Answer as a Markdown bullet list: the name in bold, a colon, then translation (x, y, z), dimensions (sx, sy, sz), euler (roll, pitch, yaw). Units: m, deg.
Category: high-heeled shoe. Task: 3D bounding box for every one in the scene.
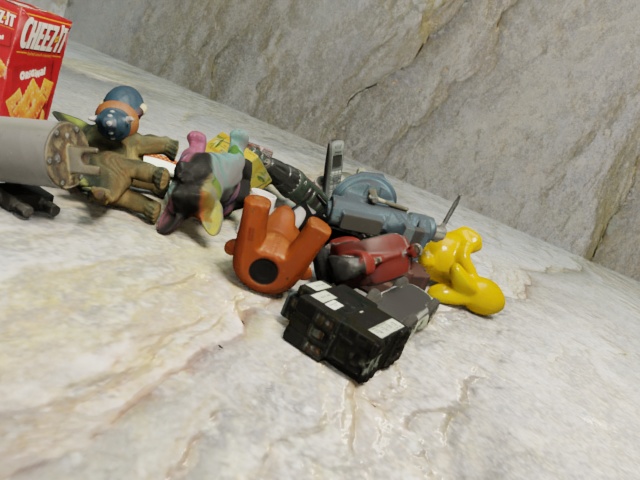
- **high-heeled shoe**: translation (-0.002, -0.003, 0.982), dimensions (0.145, 0.086, 0.249), euler (53, 35, -2)

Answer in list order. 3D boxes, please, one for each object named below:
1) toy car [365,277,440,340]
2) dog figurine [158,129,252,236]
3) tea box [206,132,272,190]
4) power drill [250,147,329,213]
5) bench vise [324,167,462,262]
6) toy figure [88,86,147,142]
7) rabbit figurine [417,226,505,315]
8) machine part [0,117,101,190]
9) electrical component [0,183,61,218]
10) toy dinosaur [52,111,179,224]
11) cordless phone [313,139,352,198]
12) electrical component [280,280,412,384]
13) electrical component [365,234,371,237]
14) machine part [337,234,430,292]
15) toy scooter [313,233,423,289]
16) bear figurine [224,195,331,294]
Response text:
- **toy car**: translation (0.111, 0.099, 0.749), dimensions (0.074, 0.056, 0.201), euler (34, 19, 20)
- **dog figurine**: translation (-0.176, -0.067, 0.834), dimensions (0.109, 0.191, 0.219), euler (5, 44, 2)
- **tea box**: translation (-0.181, -0.140, 1.059), dimensions (0.170, 0.098, 0.068), euler (36, -18, 46)
- **power drill**: translation (-0.093, -0.142, 1.186), dimensions (0.208, 0.086, 0.231), euler (23, -7, 44)
- **bench vise**: translation (0.113, -0.066, 0.969), dimensions (0.224, 0.128, 0.241), euler (1, 33, -6)
- **toy figure**: translation (-0.288, -0.180, 0.776), dimensions (0.155, 0.064, 0.057), euler (-104, 171, -56)
- **rabbit figurine**: translation (0.270, 0.067, 0.999), dimensions (0.162, 0.122, 0.173), euler (-2, 47, -53)
- **machine part**: translation (-0.363, -0.105, 0.622), dimensions (0.243, 0.079, 0.079), euler (8, 11, 13)
- **electrical component**: translation (-0.363, -0.052, 0.649), dimensions (0.094, 0.021, 0.063), euler (29, 16, 23)
- **toy dinosaur**: translation (-0.327, -0.136, 0.842), dimensions (0.198, 0.105, 0.472), euler (17, 15, -18)
- **cordless phone**: translation (0.049, -0.156, 1.286), dimensions (0.089, 0.184, 0.146), euler (27, 30, 37)
- **electrical component**: translation (0.025, 0.098, 0.615), dimensions (0.134, 0.058, 0.115), euler (29, 14, 26)
- **electrical component**: translation (0.125, 0.020, 1.070), dimensions (0.078, 0.045, 0.102), euler (14, 21, -29)
- **machine part**: translation (0.102, 0.045, 0.929), dimensions (0.179, 0.056, 0.179), euler (21, 13, -5)
- **toy scooter**: translation (0.066, 0.027, 0.759), dimensions (0.135, 0.075, 0.184), euler (-13, 2, -11)
- **bear figurine**: translation (-0.056, -0.008, 0.745), dimensions (0.120, 0.131, 0.196), euler (23, 20, -4)
